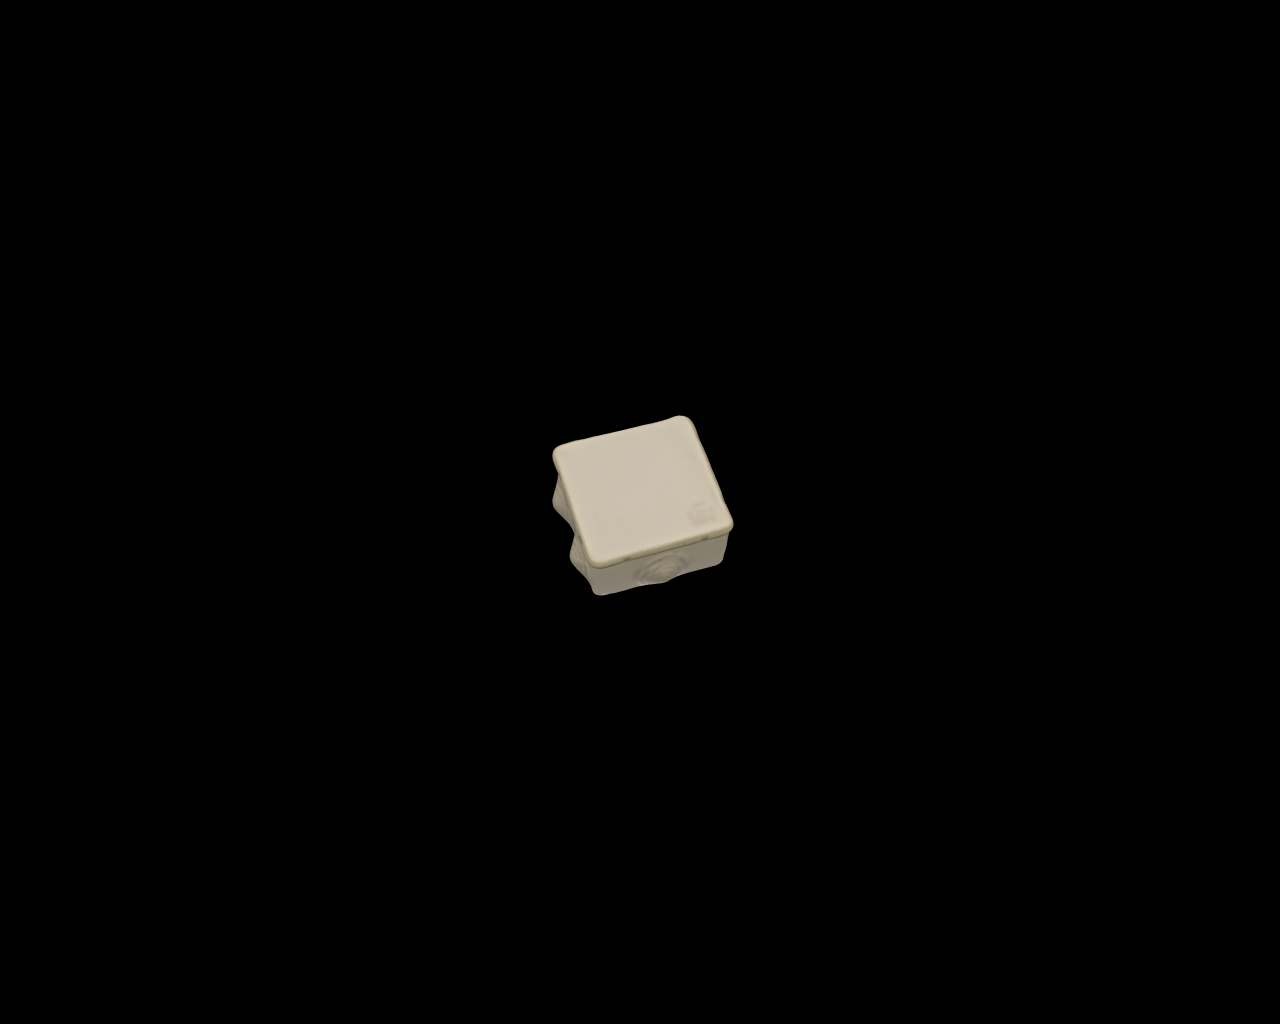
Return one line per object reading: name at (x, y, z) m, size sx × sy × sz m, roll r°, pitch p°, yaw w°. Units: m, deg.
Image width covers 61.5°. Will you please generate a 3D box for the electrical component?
electrical component at (0.001, -0.003, 0.650) m, size 0.100 × 0.100 × 0.048 m, roll -15°, pitch -32°, yaw -9°
